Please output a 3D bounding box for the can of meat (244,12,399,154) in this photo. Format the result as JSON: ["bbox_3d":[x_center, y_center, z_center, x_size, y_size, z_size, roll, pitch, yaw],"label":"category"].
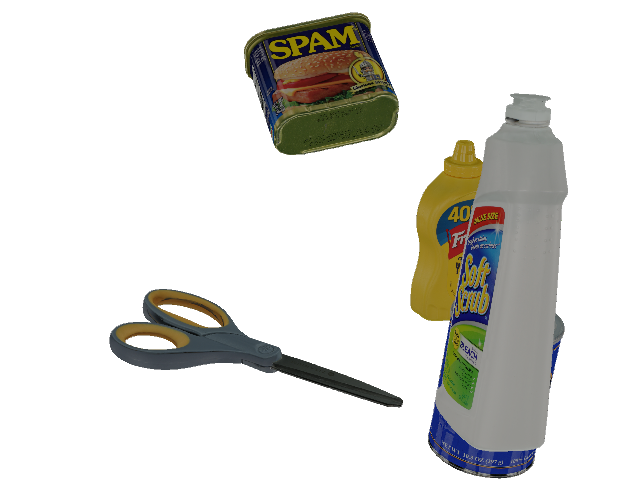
[{"bbox_3d":[0.001,-0.118,0.811,0.102,0.084,0.057,-13,-30,-9],"label":"can of meat"}]

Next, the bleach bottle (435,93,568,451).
[{"bbox_3d":[0.135,0.019,0.774,0.068,0.251,0.103,0,15,-13],"label":"bleach bottle"}]

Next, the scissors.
[{"bbox_3d":[-0.054,0.079,0.690,0.202,0.016,0.096,25,32,34],"label":"scissors"}]

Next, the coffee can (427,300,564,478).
[{"bbox_3d":[0.160,0.132,0.986,0.103,0.140,0.103,6,22,-3],"label":"coffee can"}]

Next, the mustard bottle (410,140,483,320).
[{"bbox_3d":[0.147,-0.013,1.139,0.096,0.192,0.058,-8,23,-25],"label":"mustard bottle"}]
